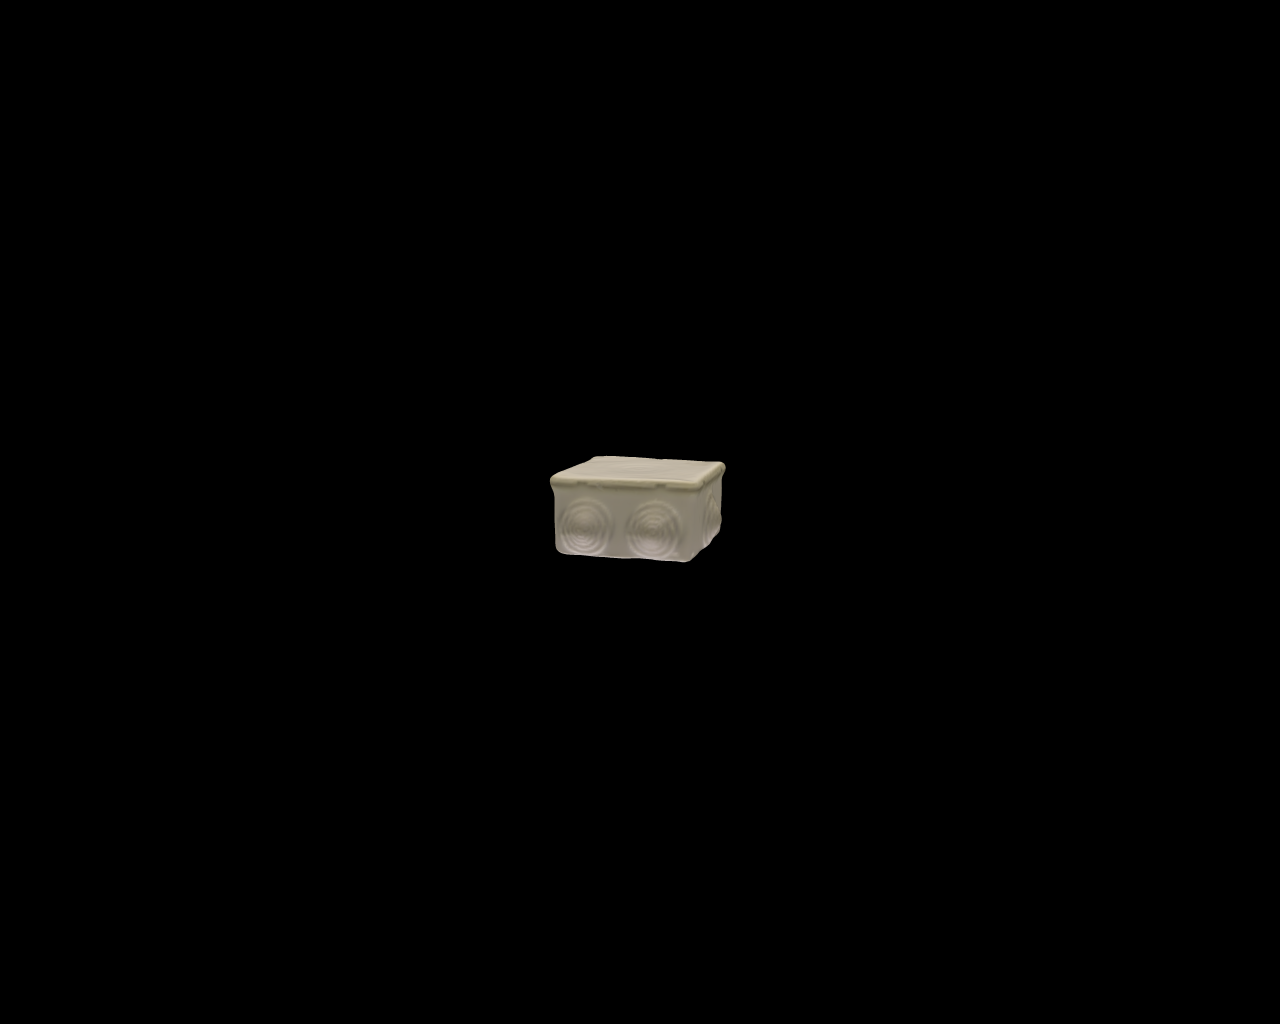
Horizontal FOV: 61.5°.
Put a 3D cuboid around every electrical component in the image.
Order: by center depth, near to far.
[{"bbox_3d":[0.001,-0.003,0.650,0.100,0.048,0.100,3,12,16],"label":"electrical component"}]
